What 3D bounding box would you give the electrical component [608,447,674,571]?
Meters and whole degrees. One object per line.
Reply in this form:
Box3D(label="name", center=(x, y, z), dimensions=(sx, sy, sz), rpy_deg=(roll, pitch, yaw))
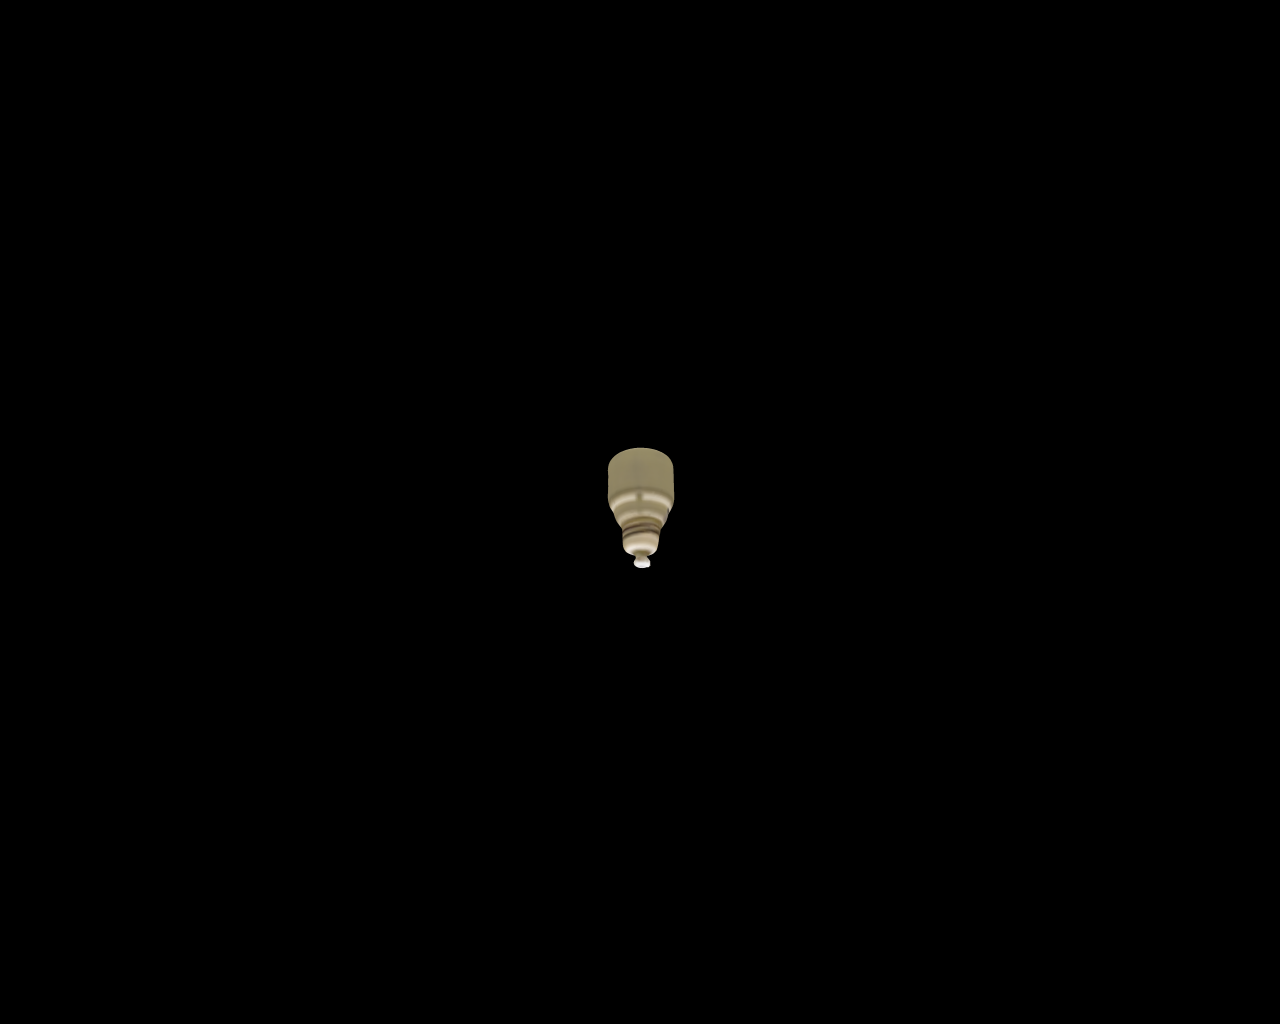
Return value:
Box3D(label="electrical component", center=(0.001, -0.003, 0.650), dimensions=(0.040, 0.078, 0.040), rpy_deg=(0, -27, 0))
